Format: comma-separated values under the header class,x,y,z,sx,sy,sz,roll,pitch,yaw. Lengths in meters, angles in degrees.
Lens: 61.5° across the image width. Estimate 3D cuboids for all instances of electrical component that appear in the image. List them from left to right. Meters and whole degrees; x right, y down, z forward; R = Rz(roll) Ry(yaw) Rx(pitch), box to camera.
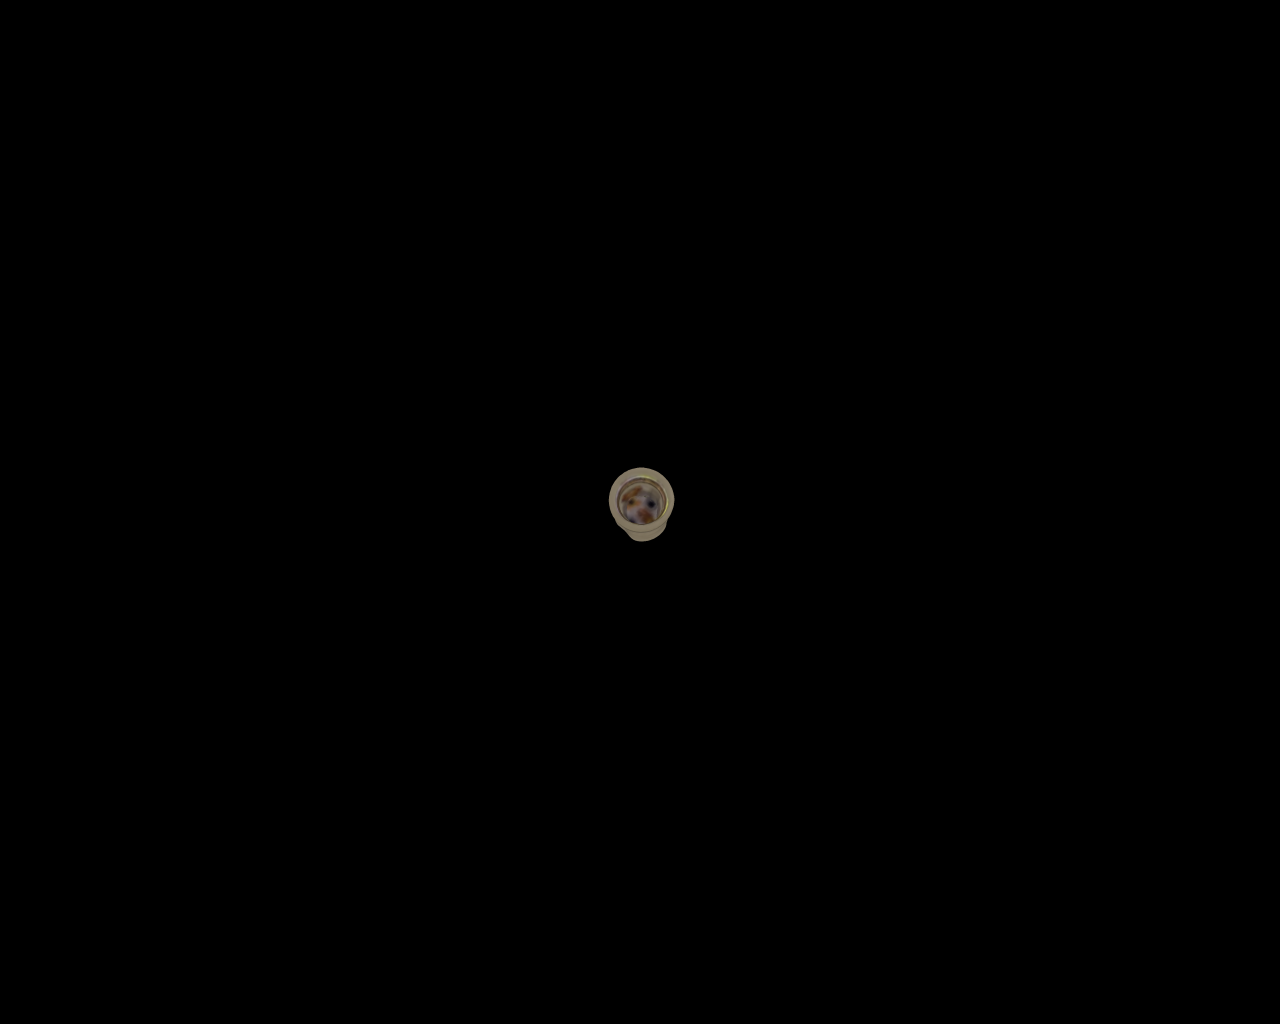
class,x,y,z,sx,sy,sz,roll,pitch,yaw
electrical component,0.001,-0.003,0.650,0.040,0.040,0.046,0,-16,0
